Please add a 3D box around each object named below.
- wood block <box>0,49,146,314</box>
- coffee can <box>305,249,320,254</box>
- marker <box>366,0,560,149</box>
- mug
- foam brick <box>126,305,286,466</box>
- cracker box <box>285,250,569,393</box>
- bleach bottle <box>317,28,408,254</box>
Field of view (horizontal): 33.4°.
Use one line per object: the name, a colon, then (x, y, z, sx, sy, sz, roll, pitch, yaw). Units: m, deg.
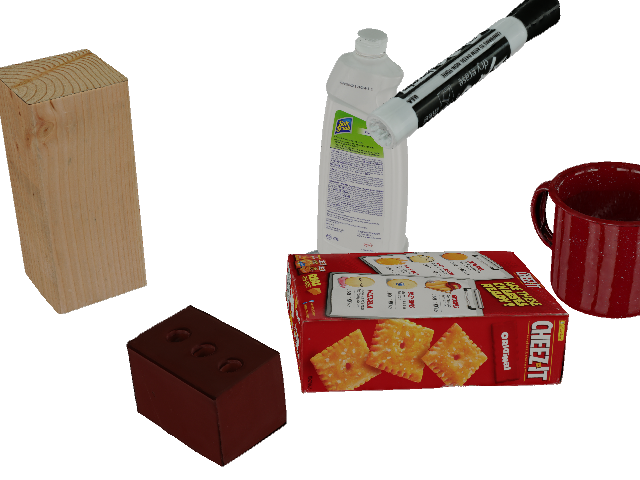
wood block: (-0.221, -0.052, 0.951, 0.090, 0.206, 0.090, -19, 36, -28)
coffee can: (0.021, 0.094, 1.525, 0.103, 0.140, 0.103, 0, 20, 0)
marker: (0.069, -0.082, 0.495, 0.121, 0.020, 0.020, -38, 18, -24)
mug: (0.197, -0.003, 0.757, 0.093, 0.081, 0.117, -27, 38, -35)
foam brick: (-0.065, 0.083, 0.615, 0.078, 0.051, 0.052, 23, 38, 36)
cracker box: (0.082, 0.066, 0.914, 0.213, 0.072, 0.164, 0, 18, -6)
bleach bottle: (0.051, -0.094, 1.106, 0.102, 0.251, 0.068, 11, 33, 11)
